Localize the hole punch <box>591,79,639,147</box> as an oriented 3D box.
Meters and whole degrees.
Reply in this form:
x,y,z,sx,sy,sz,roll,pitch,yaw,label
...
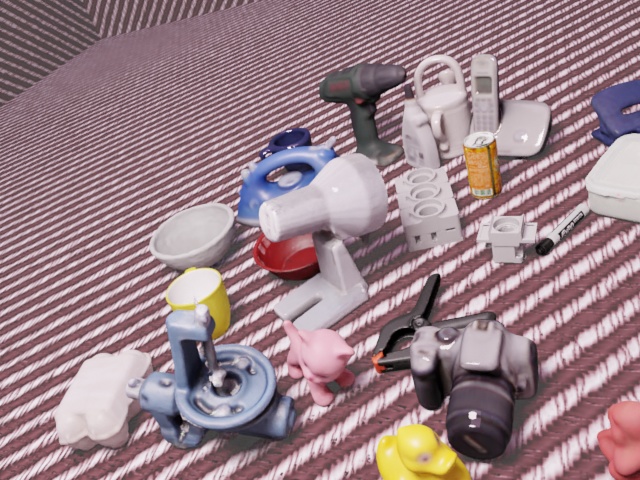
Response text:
x,y,z,sx,sy,sz,roll,pitch,yaw,label
0.534,-0.213,0.982,0.108,0.091,0.101,-19,34,1,hole punch

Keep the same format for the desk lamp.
x,y,z,sx,sy,sz,roll,pitch,yaw,label
0.008,0.003,0.836,0.203,0.214,0.117,-35,37,-20,desk lamp

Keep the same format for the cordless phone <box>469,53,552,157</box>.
x,y,z,sx,sy,sz,roll,pitch,yaw,label
0.339,-0.245,1.039,0.147,0.185,0.094,10,44,36,cordless phone

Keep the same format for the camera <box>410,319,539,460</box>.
x,y,z,sx,sy,sz,roll,pitch,yaw,label
0.165,0.162,0.640,0.142,0.101,0.137,-1,39,25,camera

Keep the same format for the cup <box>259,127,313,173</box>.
x,y,z,sx,sy,sz,roll,pitch,yaw,label
-0.064,-0.173,1.218,0.118,0.095,0.091,-26,35,-9,cup

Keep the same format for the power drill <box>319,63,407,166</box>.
x,y,z,sx,sy,sz,roll,pitch,yaw,label
0.100,-0.259,1.154,0.228,0.209,0.076,20,51,43,power drill

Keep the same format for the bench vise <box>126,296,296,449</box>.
x,y,z,sx,sy,sz,roll,pitch,yaw,label
-0.153,0.170,0.680,0.207,0.220,0.121,-16,35,5,bench vise

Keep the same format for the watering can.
x,y,z,sx,sy,sz,roll,pitch,yaw,label
0.237,-0.269,1.113,0.101,0.194,0.172,-15,35,7,watering can

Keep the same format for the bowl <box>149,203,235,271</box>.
x,y,z,sx,sy,sz,roll,pitch,yaw,label
-0.226,0.006,1.070,0.167,0.075,0.167,-13,35,10,bowl

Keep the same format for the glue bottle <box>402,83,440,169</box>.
x,y,z,sx,sy,sz,roll,pitch,yaw,label
0.182,-0.214,1.084,0.037,0.173,0.077,-32,36,-17,glue bottle

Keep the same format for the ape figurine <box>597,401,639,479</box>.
x,y,z,sx,sy,sz,roll,pitch,yaw,label
0.300,0.187,0.547,0.075,0.092,0.078,15,47,40,ape figurine

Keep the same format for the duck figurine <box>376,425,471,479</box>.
x,y,z,sx,sy,sz,roll,pitch,yaw,label
0.102,0.225,0.597,0.104,0.086,0.078,13,46,39,duck figurine

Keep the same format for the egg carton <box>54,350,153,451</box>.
x,y,z,sx,sy,sz,roll,pitch,yaw,label
-0.303,0.224,0.813,0.107,0.069,0.150,-10,36,14,egg carton

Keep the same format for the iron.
x,y,z,sx,sy,sz,roll,pitch,yaw,label
-0.062,-0.111,1.091,0.258,0.142,0.118,-11,35,12,iron

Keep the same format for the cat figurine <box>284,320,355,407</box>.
x,y,z,sx,sy,sz,roll,pitch,yaw,label
-0.005,0.144,0.733,0.067,0.118,0.127,-35,37,-21,cat figurine
